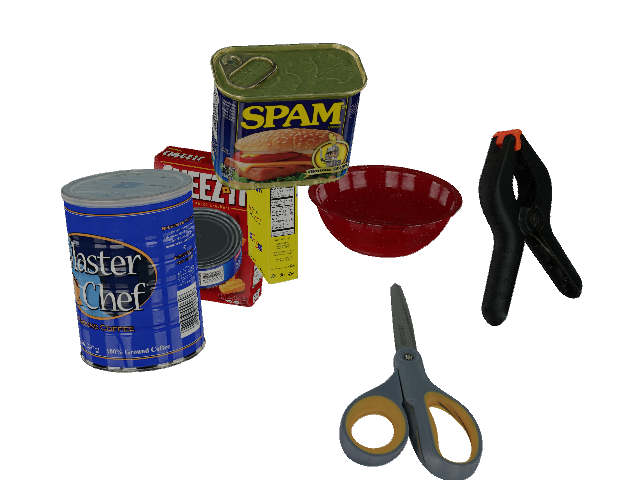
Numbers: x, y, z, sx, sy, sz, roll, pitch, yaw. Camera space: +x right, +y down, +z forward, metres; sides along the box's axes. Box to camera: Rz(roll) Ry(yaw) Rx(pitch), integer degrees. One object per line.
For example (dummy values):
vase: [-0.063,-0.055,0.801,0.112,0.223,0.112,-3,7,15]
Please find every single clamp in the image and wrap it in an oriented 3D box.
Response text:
clamp: [0.172,-0.009,0.948,0.120,0.171,0.039,-26,11,-40]

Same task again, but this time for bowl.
bowl: [0.066,-0.026,1.127,0.162,0.055,0.162,3,26,-1]

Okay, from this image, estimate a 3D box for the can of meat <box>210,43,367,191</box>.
can of meat: [-0.025,-0.084,0.732,0.102,0.084,0.057,-4,45,-13]

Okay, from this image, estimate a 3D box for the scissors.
scissors: [0.042,0.088,0.710,0.096,0.016,0.202,-5,32,-16]

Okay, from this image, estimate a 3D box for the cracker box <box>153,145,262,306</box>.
cracker box: [-0.165,-0.019,1.575,0.164,0.214,0.072,9,21,9]

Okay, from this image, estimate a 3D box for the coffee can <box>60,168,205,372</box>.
coffee can: [-0.149,0.022,0.858,0.103,0.140,0.103,-3,16,1]

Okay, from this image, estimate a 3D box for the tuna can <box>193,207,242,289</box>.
tuna can: [-0.120,0.008,1.059,0.086,0.034,0.086,2,44,-2]

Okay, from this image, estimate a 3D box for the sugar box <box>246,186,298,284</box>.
sugar box: [-0.060,-0.046,1.301,0.048,0.176,0.093,-11,26,-17]
